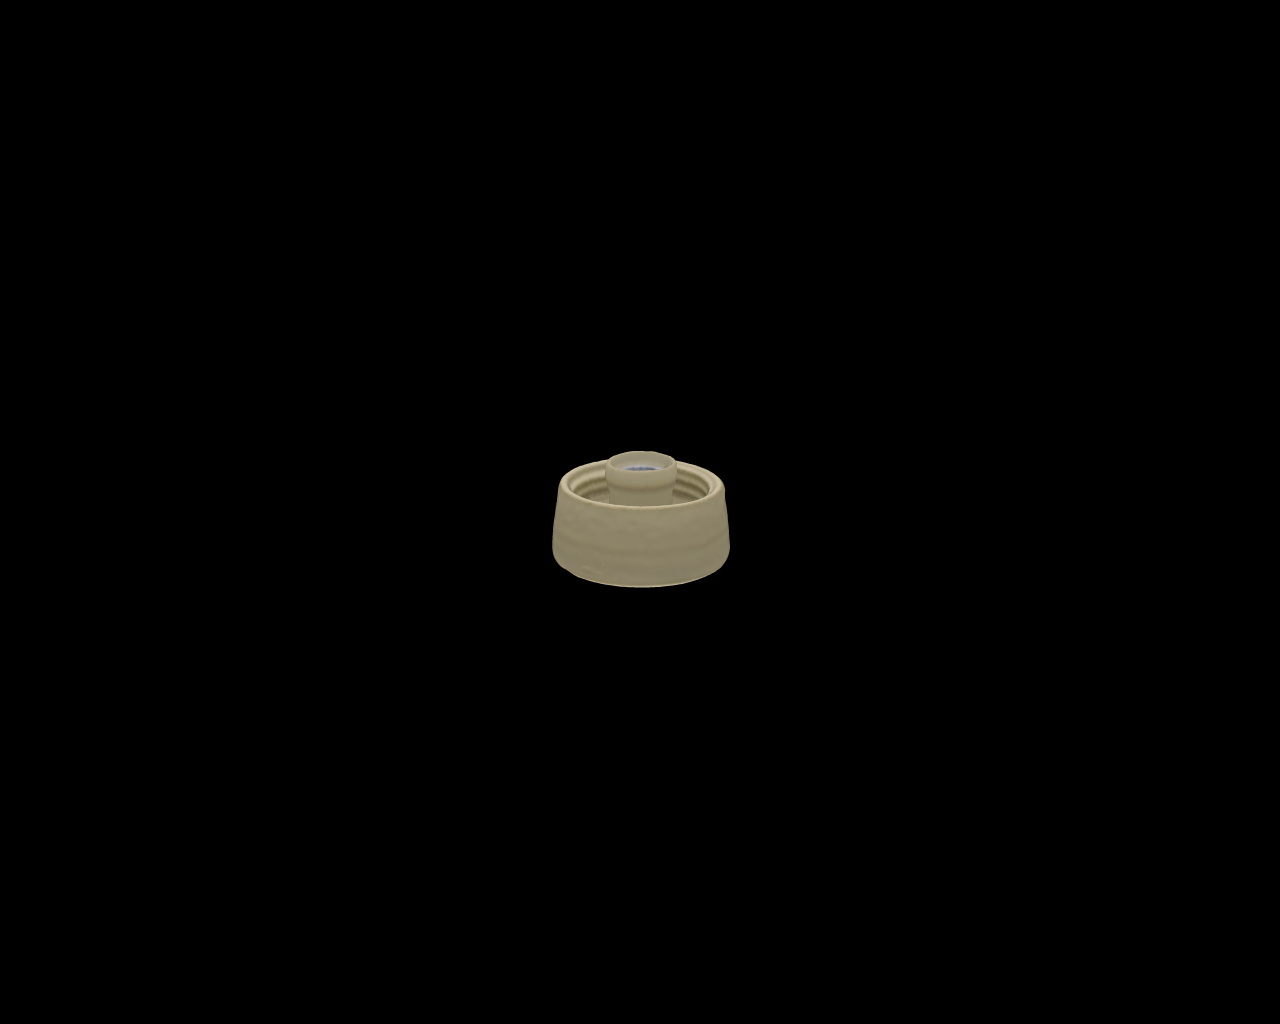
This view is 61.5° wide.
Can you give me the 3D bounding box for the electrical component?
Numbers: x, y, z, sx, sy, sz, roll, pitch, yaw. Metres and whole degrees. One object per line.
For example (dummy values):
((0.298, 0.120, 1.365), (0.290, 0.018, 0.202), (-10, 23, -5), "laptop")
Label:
((0.001, -0.003, 0.650), (0.108, 0.060, 0.108), (0, 20, 0), "electrical component")
